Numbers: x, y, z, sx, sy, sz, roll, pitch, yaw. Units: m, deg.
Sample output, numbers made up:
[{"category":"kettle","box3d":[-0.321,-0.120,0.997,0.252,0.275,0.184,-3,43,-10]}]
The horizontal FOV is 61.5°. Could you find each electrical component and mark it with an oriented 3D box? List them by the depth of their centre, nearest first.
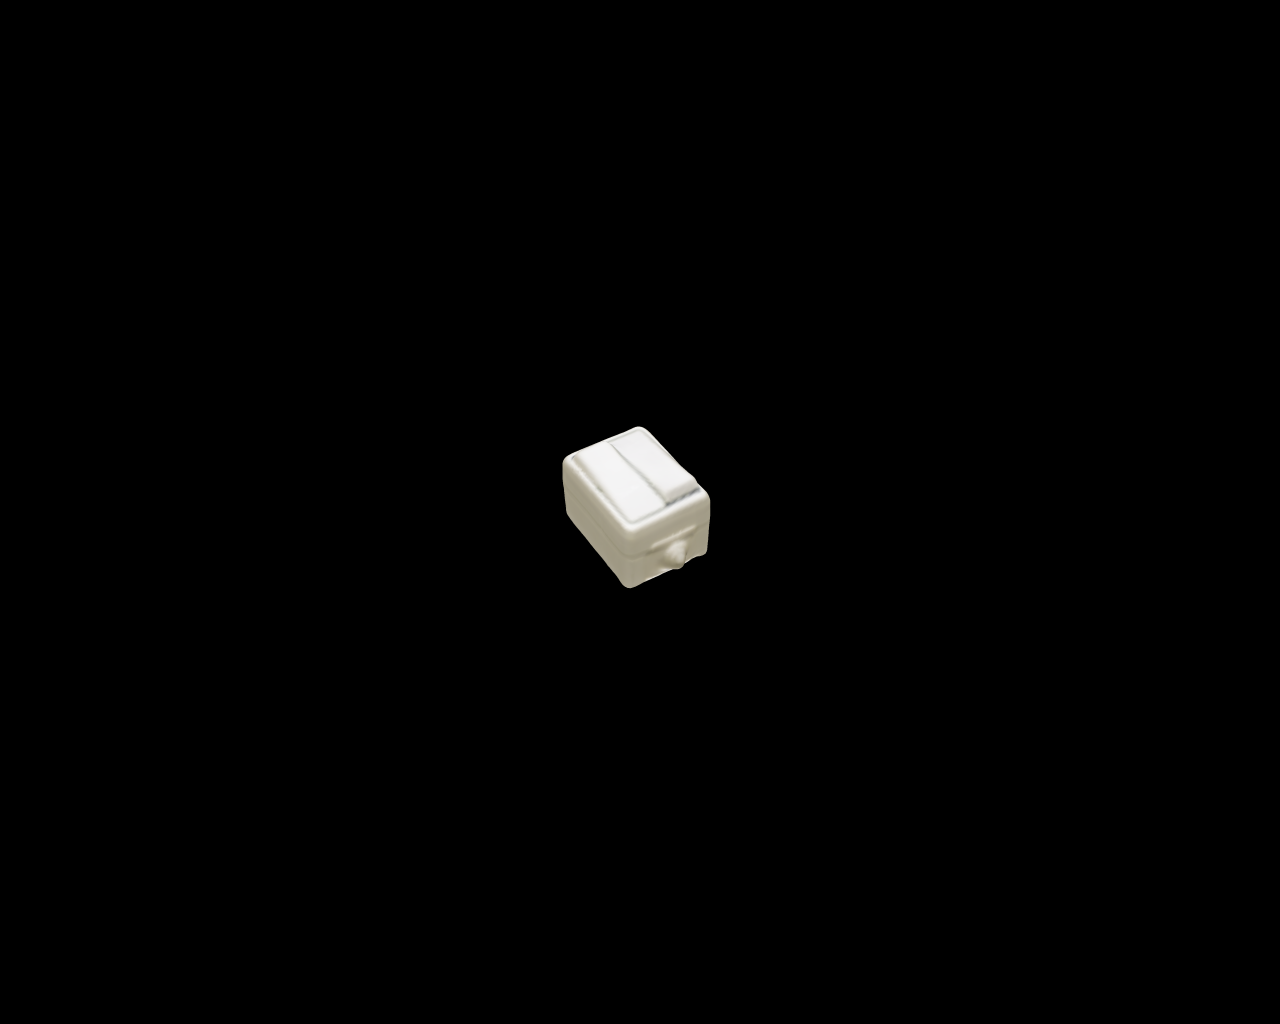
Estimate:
[{"category":"electrical component","box3d":[0.001,-0.003,0.650,0.062,0.061,0.096,-24,50,-22]}]
